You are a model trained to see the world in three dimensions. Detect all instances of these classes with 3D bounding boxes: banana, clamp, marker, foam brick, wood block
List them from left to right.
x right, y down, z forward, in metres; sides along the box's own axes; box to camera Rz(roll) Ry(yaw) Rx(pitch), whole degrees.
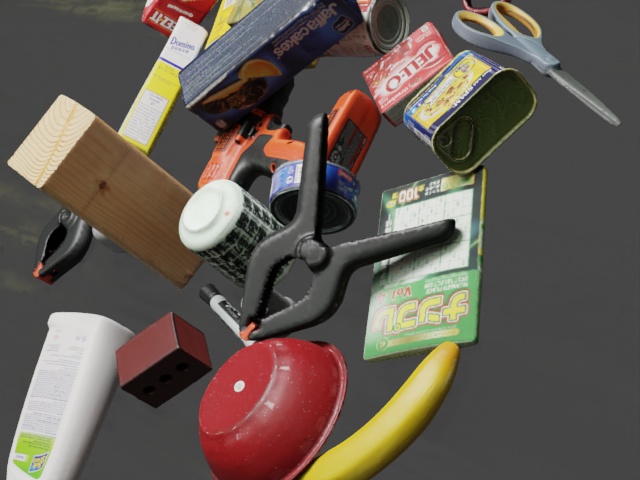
[{"bbox_3d":[-0.300,-0.030,1.302,0.171,0.039,0.120,-54,40,-5],"label":"clamp"},{"bbox_3d":[-0.203,-0.046,1.104,0.091,0.205,0.090,-53,41,-5],"label":"wood block"},{"bbox_3d":[-0.155,0.119,1.054,0.078,0.053,0.051,-36,43,16],"label":"foam brick"},{"bbox_3d":[-0.088,0.076,1.053,0.020,0.020,0.121,-50,41,-1],"label":"marker"},{"bbox_3d":[-0.006,0.001,0.952,0.210,0.036,0.165,-44,74,8],"label":"clamp"},{"bbox_3d":[0.039,0.158,0.867,0.198,0.037,0.070,-37,44,14],"label":"banana"}]

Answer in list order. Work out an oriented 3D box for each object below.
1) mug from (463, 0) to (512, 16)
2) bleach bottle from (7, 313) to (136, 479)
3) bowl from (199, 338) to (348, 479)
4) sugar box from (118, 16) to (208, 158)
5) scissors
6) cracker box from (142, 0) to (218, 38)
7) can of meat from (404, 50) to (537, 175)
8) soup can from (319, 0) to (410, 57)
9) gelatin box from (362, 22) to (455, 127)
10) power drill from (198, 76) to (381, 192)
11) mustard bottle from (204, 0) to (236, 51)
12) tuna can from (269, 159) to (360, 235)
[{"bbox_3d":[0.168,-0.279,1.052,0.082,0.093,0.117,-1,81,35],"label":"mug"},{"bbox_3d":[-0.274,0.200,1.091,0.103,0.068,0.250,-2,62,41],"label":"bleach bottle"},{"bbox_3d":[-0.053,0.142,0.921,0.162,0.055,0.162,-35,31,24],"label":"bowl"},{"bbox_3d":[-0.194,-0.174,1.287,0.176,0.048,0.093,-64,10,-19],"label":"sugar box"},{"bbox_3d":[0.184,-0.161,0.956,0.202,0.096,0.016,-111,26,-47],"label":"scissors"},{"bbox_3d":[-0.135,-0.373,1.329,0.214,0.072,0.164,-41,30,42],"label":"cracker box"},{"bbox_3d":[0.132,-0.119,0.970,0.102,0.057,0.084,-44,29,4],"label":"can of meat"},{"bbox_3d":[0.036,-0.230,1.137,0.102,0.068,0.068,8,66,44],"label":"soup can"},{"bbox_3d":[0.092,-0.167,1.069,0.089,0.030,0.073,-36,43,16],"label":"gelatin box"},{"bbox_3d":[-0.028,-0.113,1.115,0.188,0.057,0.184,3,61,46],"label":"power drill"},{"bbox_3d":[-0.102,-0.222,1.257,0.096,0.058,0.191,-12,52,47],"label":"mustard bottle"},{"bbox_3d":[-0.005,-0.040,1.017,0.086,0.086,0.033,-15,53,33],"label":"tuna can"}]
